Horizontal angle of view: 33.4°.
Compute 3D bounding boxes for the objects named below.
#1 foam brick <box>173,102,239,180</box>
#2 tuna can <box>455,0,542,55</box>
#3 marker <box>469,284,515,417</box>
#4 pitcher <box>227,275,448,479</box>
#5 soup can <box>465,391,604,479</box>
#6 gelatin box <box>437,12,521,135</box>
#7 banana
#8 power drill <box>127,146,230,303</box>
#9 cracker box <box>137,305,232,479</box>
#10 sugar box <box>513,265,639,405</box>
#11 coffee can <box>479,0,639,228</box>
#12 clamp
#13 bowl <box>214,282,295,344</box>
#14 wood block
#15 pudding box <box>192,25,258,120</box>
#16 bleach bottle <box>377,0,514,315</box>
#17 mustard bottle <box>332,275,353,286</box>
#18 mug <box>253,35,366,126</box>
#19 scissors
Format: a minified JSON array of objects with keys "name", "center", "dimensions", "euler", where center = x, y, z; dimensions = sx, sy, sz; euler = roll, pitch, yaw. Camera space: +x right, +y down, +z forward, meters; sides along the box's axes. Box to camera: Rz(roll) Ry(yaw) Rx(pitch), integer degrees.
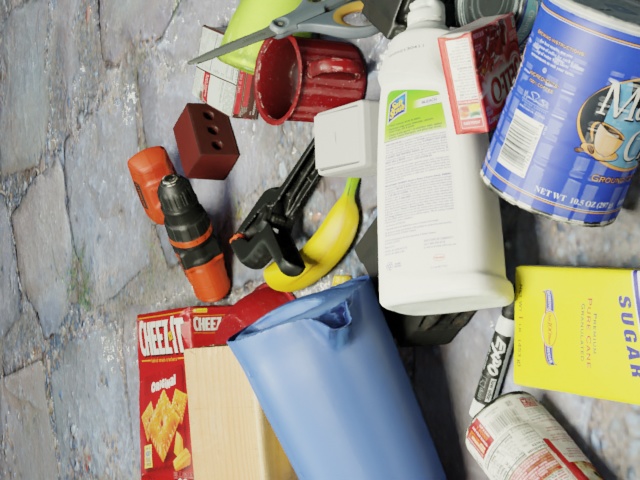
[{"name":"foam brick","center":[-0.138,-0.118,1.282],"dimensions":[0.051,0.052,0.078],"euler":[-49,51,46]},{"name":"tuna can","center":[0.146,-0.191,0.851],"dimensions":[0.086,0.033,0.086],"euler":[1,91,58]},{"name":"marker","center":[0.146,0.091,0.867],"dimensions":[0.020,0.020,0.121],"euler":[39,122,51]},{"name":"pitcher","center":[0.025,0.162,0.912],"dimensions":[0.145,0.149,0.243],"euler":[-23,93,23]},{"name":"soup can","center":[0.162,0.171,0.798],"dimensions":[0.102,0.068,0.069],"euler":[53,133,44]},{"name":"gelatin box","center":[0.123,-0.125,0.792],"dimensions":[0.030,0.089,0.073],"euler":[-3,108,33]},{"name":"banana","center":[-0.008,0.013,1.099],"dimensions":[0.198,0.037,0.069],"euler":[-45,24,45]},{"name":"power drill","center":[-0.175,-0.037,1.278],"dimensions":[0.188,0.057,0.184],"euler":[-126,17,-48]},{"name":"cracker box","center":[-0.164,0.191,1.309],"dimensions":[0.164,0.072,0.214],"euler":[-13,78,57]},{"name":"sugar box","center":[0.210,0.065,0.741],"dimensions":[0.177,0.048,0.093],"euler":[-1,89,59]},{"name":"coffee can","center":[0.181,-0.094,0.734],"dimensions":[0.103,0.102,0.140],"euler":[47,128,47]},{"name":"clamp","center":[-0.047,-0.012,1.118],"dimensions":[0.210,0.036,0.164],"euler":[-36,34,55]},{"name":"bowl","center":[-0.074,0.127,1.181],"dimensions":[0.162,0.055,0.162],"euler":[3,93,58]},{"name":"wood block","center":[-0.068,0.205,1.066],"dimensions":[0.091,0.090,0.206],"euler":[-7,86,32]},{"name":"pudding box","center":[-0.106,-0.197,1.245],"dimensions":[0.114,0.039,0.090],"euler":[33,116,51]},{"name":"bleach bottle","center":[0.094,-0.071,0.836],"dimensions":[0.103,0.068,0.251],"euler":[-9,73,32]},{"name":"mustard bottle","center":[0.021,0.129,1.024],"dimensions":[0.096,0.058,0.191],"euler":[1,90,41]},{"name":"mug","center":[-0.002,-0.158,1.040],"dimensions":[0.117,0.081,0.093],"euler":[-14,78,57]},{"name":"scissors","center":[-0.017,-0.192,0.990],"dimensions":[0.096,0.201,0.016],"euler":[36,150,26]}]
